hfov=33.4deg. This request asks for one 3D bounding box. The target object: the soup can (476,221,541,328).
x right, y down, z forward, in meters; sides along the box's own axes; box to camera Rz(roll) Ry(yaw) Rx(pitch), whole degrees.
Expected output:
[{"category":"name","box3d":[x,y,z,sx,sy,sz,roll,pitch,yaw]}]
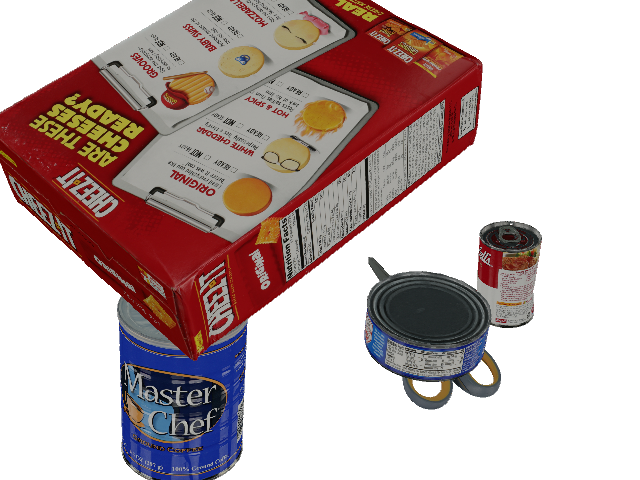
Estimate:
[{"category":"soup can","box3d":[0.210,0.038,1.199,0.068,0.102,0.068,-1,29,0]}]

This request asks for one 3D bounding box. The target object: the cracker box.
[{"category":"cracker box","box3d":[-0.043,-0.057,0.584,0.213,0.072,0.164,-38,56,-24]}]

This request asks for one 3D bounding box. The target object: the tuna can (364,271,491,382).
[{"category":"tuna can","box3d":[0.073,0.059,0.738,0.086,0.034,0.086,3,33,-2]}]

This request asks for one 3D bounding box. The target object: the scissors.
[{"category":"scissors","box3d":[0.081,0.090,1.007,0.096,0.016,0.202,-31,50,-28]}]

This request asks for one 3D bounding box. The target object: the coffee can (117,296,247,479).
[{"category":"coffee can","box3d":[-0.111,0.111,0.864,0.103,0.140,0.103,3,29,-2]}]
